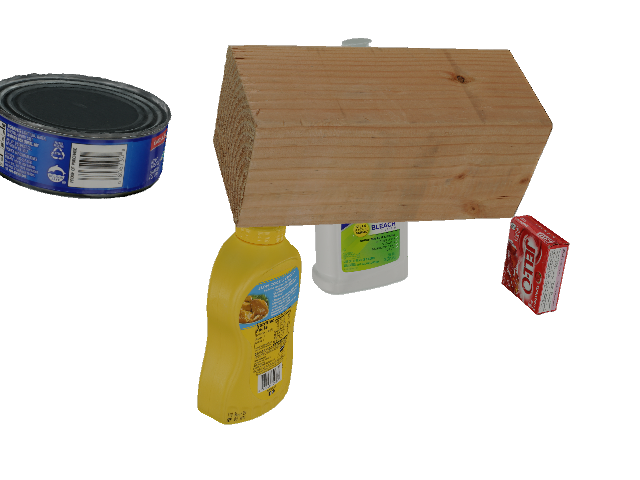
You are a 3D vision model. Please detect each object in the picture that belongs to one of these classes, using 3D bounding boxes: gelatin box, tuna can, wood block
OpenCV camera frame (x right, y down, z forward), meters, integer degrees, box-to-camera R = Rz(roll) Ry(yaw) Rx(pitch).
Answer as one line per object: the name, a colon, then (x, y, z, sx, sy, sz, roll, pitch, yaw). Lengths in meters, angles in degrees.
gelatin box: (0.238, 0.026, 1.190, 0.030, 0.089, 0.073, -9, 31, -23)
tuna can: (-0.117, -0.051, 0.515, 0.086, 0.034, 0.086, 9, 24, -4)
wood block: (0.039, -0.073, 0.735, 0.205, 0.091, 0.090, -2, -43, -17)

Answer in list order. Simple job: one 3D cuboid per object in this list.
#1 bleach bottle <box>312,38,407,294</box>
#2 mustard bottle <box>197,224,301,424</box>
bleach bottle: (0.035, -0.076, 1.078, 0.102, 0.251, 0.068, -11, 22, -17)
mustard bottle: (-0.056, 0.053, 0.893, 0.058, 0.192, 0.096, 23, 28, 32)
